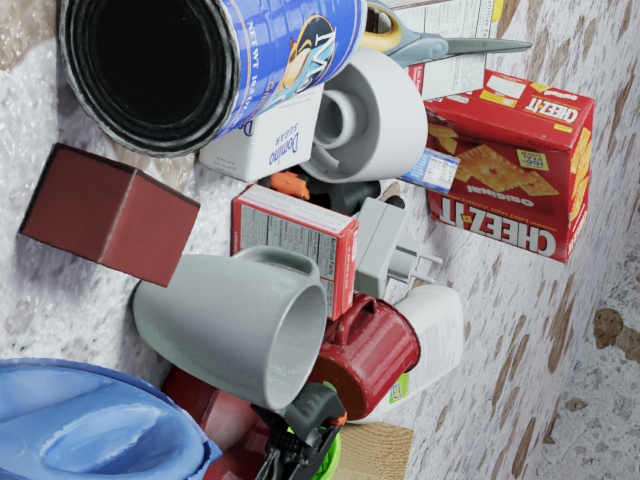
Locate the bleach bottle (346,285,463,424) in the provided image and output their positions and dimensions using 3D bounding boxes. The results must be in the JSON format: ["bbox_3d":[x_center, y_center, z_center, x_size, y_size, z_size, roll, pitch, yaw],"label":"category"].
[{"bbox_3d":[0.073,0.121,1.108,0.250,0.068,0.102,-19,108,-59],"label":"bleach bottle"}]

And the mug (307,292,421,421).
[{"bbox_3d":[0.032,0.099,0.953,0.081,0.093,0.117,-45,149,-40],"label":"mug"}]

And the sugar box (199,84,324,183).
[{"bbox_3d":[-0.027,-0.131,0.678,0.093,0.048,0.176,-28,136,-61],"label":"sugar box"}]

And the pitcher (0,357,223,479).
[{"bbox_3d":[-0.156,0.190,0.532,0.145,0.149,0.243,-51,158,-75],"label":"pitcher"}]

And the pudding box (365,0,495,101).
[{"bbox_3d":[0.082,-0.158,0.857,0.113,0.039,0.090,-15,128,-23],"label":"pudding box"}]

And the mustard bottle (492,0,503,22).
[{"bbox_3d":[0.154,-0.297,0.964,0.096,0.058,0.192,-68,169,-73],"label":"mustard bottle"}]

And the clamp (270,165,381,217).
[{"bbox_3d":[-0.006,0.001,0.850,0.210,0.036,0.164,40,70,-72],"label":"clamp"}]

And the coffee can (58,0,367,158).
[{"bbox_3d":[-0.050,-0.112,0.552,0.140,0.103,0.103,-39,142,-55],"label":"coffee can"}]

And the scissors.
[{"bbox_3d":[0.074,-0.135,0.829,0.201,0.016,0.096,10,118,-36],"label":"scissors"}]

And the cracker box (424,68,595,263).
[{"bbox_3d":[0.189,-0.077,1.092,0.072,0.164,0.213,-59,155,-24],"label":"cracker box"}]

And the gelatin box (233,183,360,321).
[{"bbox_3d":[-0.018,0.008,0.751,0.030,0.089,0.073,-44,146,-48],"label":"gelatin box"}]

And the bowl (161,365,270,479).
[{"bbox_3d":[-0.070,0.117,0.759,0.161,0.055,0.162,-50,151,-44],"label":"bowl"}]

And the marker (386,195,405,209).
[{"bbox_3d":[0.051,-0.014,1.002,0.120,0.020,0.020,-41,144,-53],"label":"marker"}]

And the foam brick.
[{"bbox_3d":[-0.109,-0.012,0.562,0.051,0.053,0.078,-70,158,-5],"label":"foam brick"}]

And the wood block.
[{"bbox_3d":[0.032,0.291,1.085,0.090,0.090,0.206,-66,166,-62],"label":"wood block"}]

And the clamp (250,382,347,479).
[{"bbox_3d":[-0.020,0.140,0.771,0.171,0.039,0.120,-40,149,-64],"label":"clamp"}]

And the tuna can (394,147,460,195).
[{"bbox_3d":[0.076,-0.067,0.929,0.086,0.086,0.034,5,104,-69],"label":"tuna can"}]
